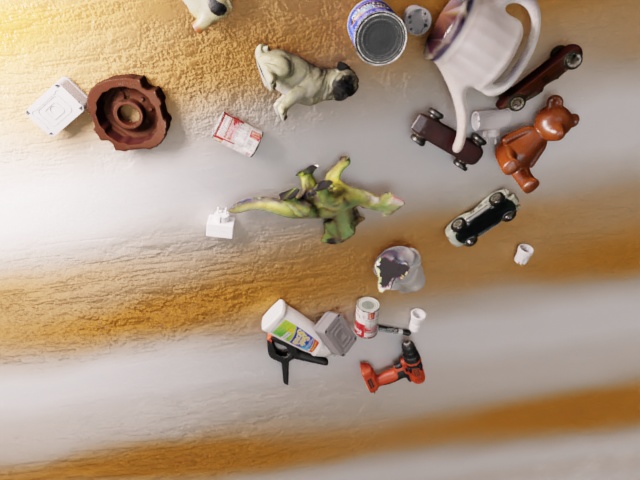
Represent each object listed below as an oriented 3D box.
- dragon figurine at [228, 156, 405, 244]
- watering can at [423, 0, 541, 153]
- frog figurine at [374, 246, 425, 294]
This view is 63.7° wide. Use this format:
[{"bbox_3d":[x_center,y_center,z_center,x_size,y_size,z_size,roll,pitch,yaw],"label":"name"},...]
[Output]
[{"bbox_3d":[0.004,-0.064,1.281,0.408,0.125,0.238,-15,131,17],"label":"dragon figurine"},{"bbox_3d":[0.315,-0.369,1.087,0.223,0.106,0.343,24,109,-17],"label":"watering can"},{"bbox_3d":[0.226,0.081,1.392,0.159,0.124,0.135,5,121,-50],"label":"frog figurine"}]
